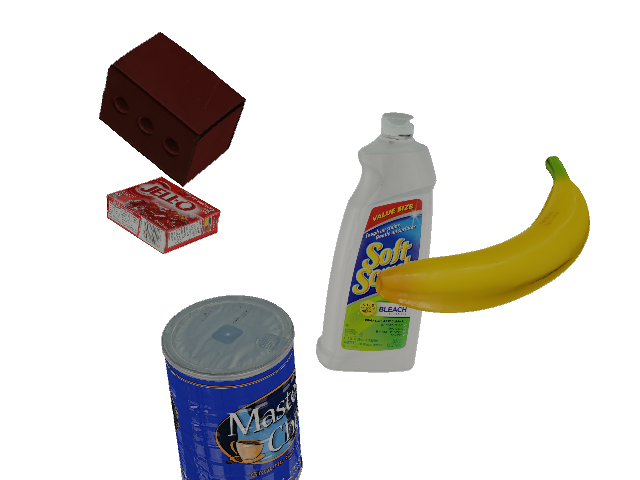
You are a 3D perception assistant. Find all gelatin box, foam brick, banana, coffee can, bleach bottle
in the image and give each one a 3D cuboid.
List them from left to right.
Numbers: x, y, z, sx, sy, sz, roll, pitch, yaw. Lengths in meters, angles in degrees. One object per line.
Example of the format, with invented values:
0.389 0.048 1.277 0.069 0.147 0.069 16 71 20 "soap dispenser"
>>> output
-0.156 -0.027 1.056 0.089 0.030 0.073 30 35 31 "gelatin box"
-0.098 -0.086 0.698 0.051 0.078 0.053 -44 -12 -37 "foam brick"
-0.069 0.130 0.857 0.103 0.140 0.103 -2 32 1 "coffee can"
0.055 0.002 1.035 0.102 0.251 0.068 2 18 -7 "bleach bottle"
0.121 0.008 0.699 0.070 0.037 0.197 36 47 28 "banana"
